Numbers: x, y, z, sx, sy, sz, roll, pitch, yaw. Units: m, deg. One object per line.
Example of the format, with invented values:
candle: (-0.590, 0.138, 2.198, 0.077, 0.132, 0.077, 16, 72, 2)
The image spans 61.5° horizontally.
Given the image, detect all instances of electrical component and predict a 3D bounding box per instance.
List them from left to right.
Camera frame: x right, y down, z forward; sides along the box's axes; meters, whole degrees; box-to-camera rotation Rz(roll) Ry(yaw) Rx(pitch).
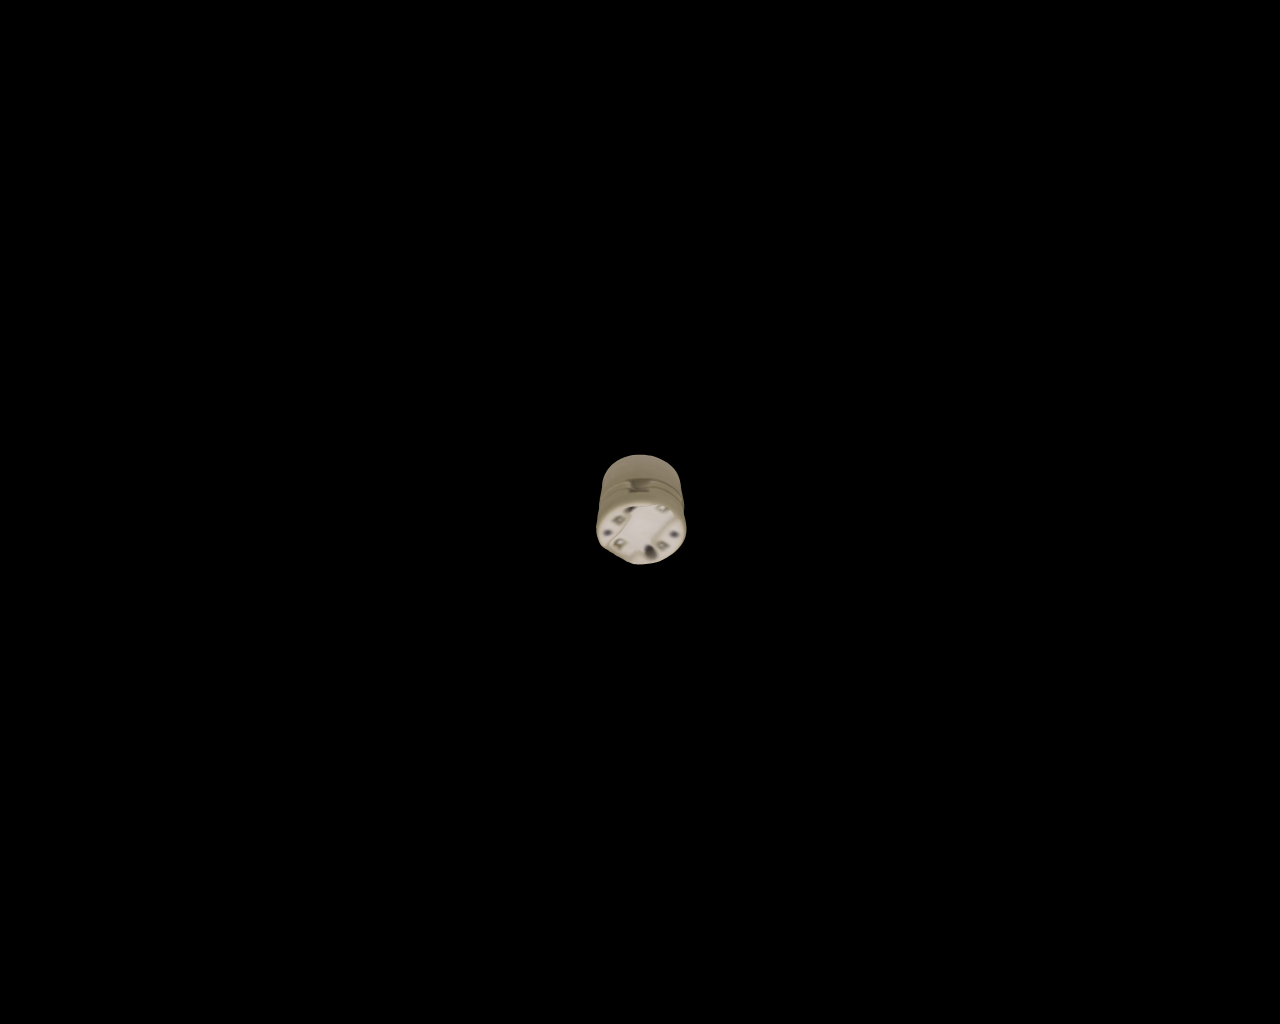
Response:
electrical component: (0.001, -0.003, 0.650, 0.055, 0.055, 0.047, 0, 43, 0)
